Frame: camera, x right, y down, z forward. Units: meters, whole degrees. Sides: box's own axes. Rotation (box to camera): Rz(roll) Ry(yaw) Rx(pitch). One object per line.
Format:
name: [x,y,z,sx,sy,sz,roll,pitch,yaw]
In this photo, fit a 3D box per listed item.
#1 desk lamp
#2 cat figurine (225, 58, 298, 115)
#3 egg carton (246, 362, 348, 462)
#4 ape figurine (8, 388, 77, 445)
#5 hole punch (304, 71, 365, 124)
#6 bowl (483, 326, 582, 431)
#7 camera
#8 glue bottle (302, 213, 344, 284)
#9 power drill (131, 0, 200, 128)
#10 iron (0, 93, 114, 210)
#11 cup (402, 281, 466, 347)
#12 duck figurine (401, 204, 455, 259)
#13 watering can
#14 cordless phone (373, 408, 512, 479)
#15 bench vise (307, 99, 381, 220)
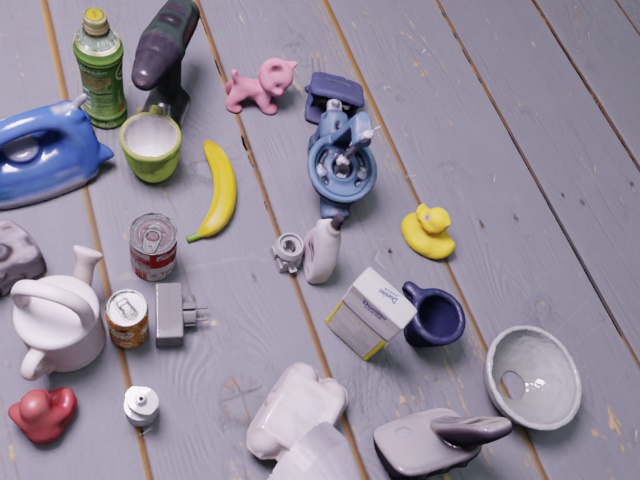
desk lamp: [0.019,0.337,0.696,0.203,0.213,0.118,46,61,9]
cat figurine: [-0.103,-0.289,1.036,0.128,0.117,0.067,-3,64,-18]
egg carton: [-0.031,0.251,0.808,0.107,0.069,0.150,32,59,1]
ape figurine: [-0.351,0.214,0.720,0.078,0.092,0.076,6,62,-13]
hole punch: [0.027,-0.277,1.084,0.109,0.091,0.101,13,61,-10]
bowl: [0.329,0.228,0.924,0.168,0.074,0.167,7,62,-13]
camera: [-0.476,0.009,0.782,0.143,0.100,0.136,-33,76,-28]
glue bottle: [0.008,0.003,0.887,0.037,0.173,0.078,-7,66,-19]
power drill: [-0.251,-0.273,0.931,0.076,0.208,0.229,15,61,-9]
iron: [-0.445,-0.131,0.840,0.259,0.141,0.118,-30,75,-27]
cup: [0.162,0.125,0.916,0.092,0.095,0.117,-37,78,-28]
duck figurine: [0.201,-0.020,1.007,0.104,0.086,0.078,43,60,7]
watering can: [-0.332,0.089,0.730,0.101,0.194,0.173,0,64,-16]
cordless phone: [0.167,0.274,0.788,0.148,0.185,0.094,-13,68,-22]
bench vise: [0.028,-0.160,0.950,0.122,0.219,0.207,-15,69,-23]
